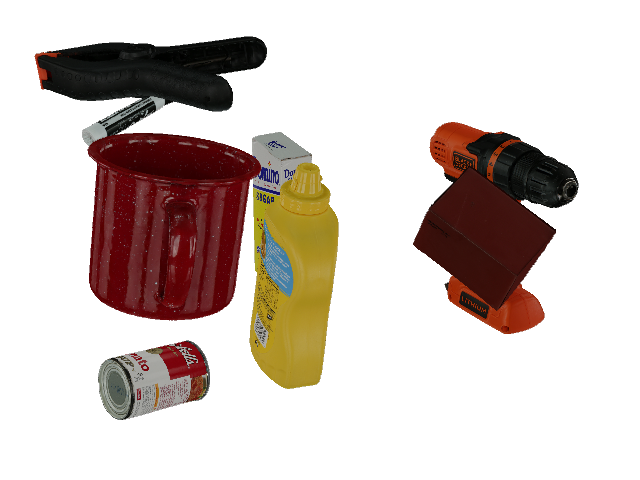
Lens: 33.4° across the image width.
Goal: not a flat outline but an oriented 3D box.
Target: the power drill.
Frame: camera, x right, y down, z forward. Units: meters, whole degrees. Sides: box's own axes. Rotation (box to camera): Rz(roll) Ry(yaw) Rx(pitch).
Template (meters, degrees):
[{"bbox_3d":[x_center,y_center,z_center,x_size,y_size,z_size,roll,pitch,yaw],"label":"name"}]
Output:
[{"bbox_3d":[0.175,-0.010,1.016,0.057,0.188,0.185,-16,26,-25],"label":"power drill"}]

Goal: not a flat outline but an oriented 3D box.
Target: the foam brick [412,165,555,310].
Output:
[{"bbox_3d":[0.113,-0.002,0.741,0.051,0.078,0.053,-44,-15,-27],"label":"foam brick"}]

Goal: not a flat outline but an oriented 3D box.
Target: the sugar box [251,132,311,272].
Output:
[{"bbox_3d":[-0.046,-0.029,1.251,0.048,0.176,0.093,-13,26,-22],"label":"sugar box"}]

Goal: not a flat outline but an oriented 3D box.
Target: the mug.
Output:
[{"bbox_3d":[-0.080,-0.004,0.575,0.093,0.081,0.117,3,19,-17],"label":"mug"}]

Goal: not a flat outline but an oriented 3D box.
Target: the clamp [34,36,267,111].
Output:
[{"bbox_3d":[-0.124,-0.130,0.799,0.172,0.039,0.120,8,23,17],"label":"clamp"}]

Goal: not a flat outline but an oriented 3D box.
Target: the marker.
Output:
[{"bbox_3d":[-0.176,-0.122,1.015,0.020,0.020,0.120,0,29,44],"label":"marker"}]

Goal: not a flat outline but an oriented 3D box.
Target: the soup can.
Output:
[{"bbox_3d":[-0.180,0.151,1.154,0.102,0.068,0.069,-9,6,-42],"label":"soup can"}]

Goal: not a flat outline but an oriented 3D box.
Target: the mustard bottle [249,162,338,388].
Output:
[{"bbox_3d":[-0.021,0.023,0.897,0.058,0.192,0.096,-5,33,-20],"label":"mustard bottle"}]
